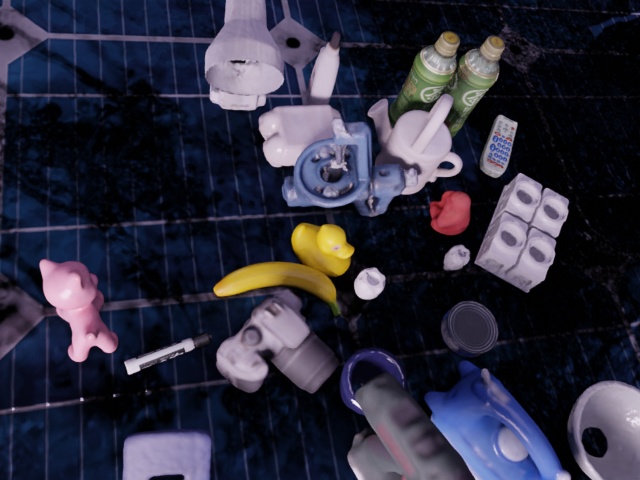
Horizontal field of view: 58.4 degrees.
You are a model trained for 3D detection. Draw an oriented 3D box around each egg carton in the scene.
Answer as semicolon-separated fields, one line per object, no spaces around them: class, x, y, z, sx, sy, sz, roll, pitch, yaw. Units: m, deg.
egg carton;-0.026;-0.175;0.975;0.150;0.069;0.107;-7;67;-18

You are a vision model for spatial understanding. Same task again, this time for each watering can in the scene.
watering can;0.159;-0.168;0.950;0.173;0.194;0.101;12;62;-9

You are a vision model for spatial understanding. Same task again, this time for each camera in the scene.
camera;-0.050;0.155;0.791;0.136;0.100;0.143;41;62;7

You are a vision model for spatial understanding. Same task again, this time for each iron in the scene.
iron;0.271;0.285;0.790;0.119;0.141;0.258;-35;77;-26

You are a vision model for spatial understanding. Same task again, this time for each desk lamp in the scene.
desk lamp;-0.128;-0.303;0.928;0.118;0.213;0.203;1;64;-14

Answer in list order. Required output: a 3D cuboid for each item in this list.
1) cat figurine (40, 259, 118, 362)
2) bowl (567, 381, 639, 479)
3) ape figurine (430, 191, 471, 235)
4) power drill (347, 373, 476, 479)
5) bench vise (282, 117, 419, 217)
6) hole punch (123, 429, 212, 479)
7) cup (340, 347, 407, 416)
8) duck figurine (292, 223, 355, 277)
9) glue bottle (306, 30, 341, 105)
cat figurine;-0.315;0.083;0.746;0.067;0.117;0.127;-21;72;-23
bowl;0.438;0.302;0.864;0.167;0.074;0.167;6;63;-12
ape figurine;0.225;-0.052;0.969;0.076;0.092;0.078;43;62;8
power drill;0.113;0.282;0.711;0.076;0.208;0.229;-27;74;-24
bench vise;0.056;-0.123;0.886;0.208;0.219;0.121;-16;70;-21
hole punch;-0.183;0.285;0.699;0.109;0.091;0.101;1;65;-14
cup;0.075;0.213;0.799;0.117;0.095;0.092;37;62;5
duck figurine;0.008;0.003;0.889;0.104;0.086;0.078;35;61;4
glue bottle;0.010;-0.293;0.983;0.037;0.173;0.078;5;63;-12
